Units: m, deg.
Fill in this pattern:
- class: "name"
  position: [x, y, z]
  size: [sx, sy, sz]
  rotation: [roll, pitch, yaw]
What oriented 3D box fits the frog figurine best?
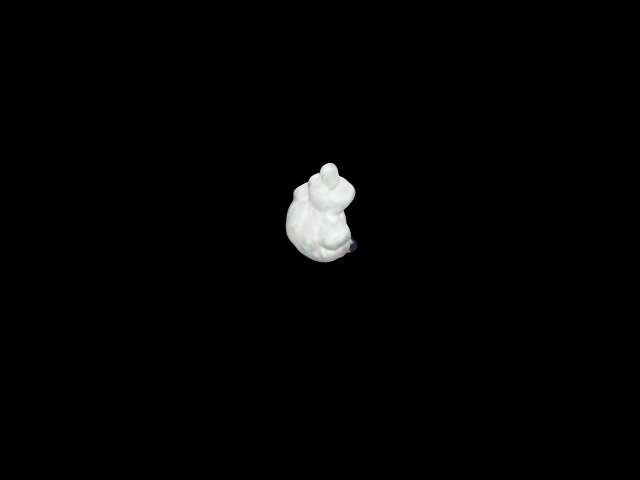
- class: "frog figurine"
  position: [0.003, -0.043, 0.850]
  size: [0.123, 0.140, 0.156]
  rotation: [-18, -27, -9]
